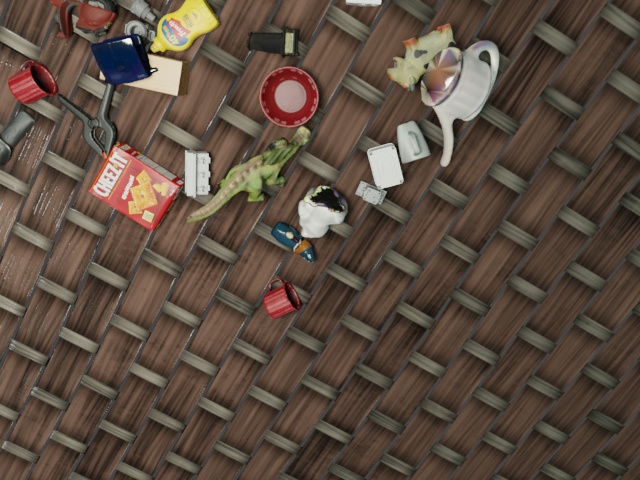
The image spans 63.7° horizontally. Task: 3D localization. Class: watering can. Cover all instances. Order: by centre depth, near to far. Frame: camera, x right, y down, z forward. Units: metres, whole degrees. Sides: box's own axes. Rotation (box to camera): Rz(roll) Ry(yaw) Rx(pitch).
[{"bbox_3d":[0.354,-0.364,1.357,0.224,0.105,0.343,8,113,-40],"label":"watering can"}]

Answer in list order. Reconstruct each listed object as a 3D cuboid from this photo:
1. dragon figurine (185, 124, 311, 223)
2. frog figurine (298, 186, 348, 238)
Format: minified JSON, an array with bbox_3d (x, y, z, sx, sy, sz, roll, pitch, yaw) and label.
[{"bbox_3d":[-0.164,-0.191,1.341,0.122,0.417,0.238,46,142,3],"label":"dragon figurine"},{"bbox_3d":[0.005,-0.075,1.485,0.137,0.126,0.156,5,143,-9],"label":"frog figurine"}]
